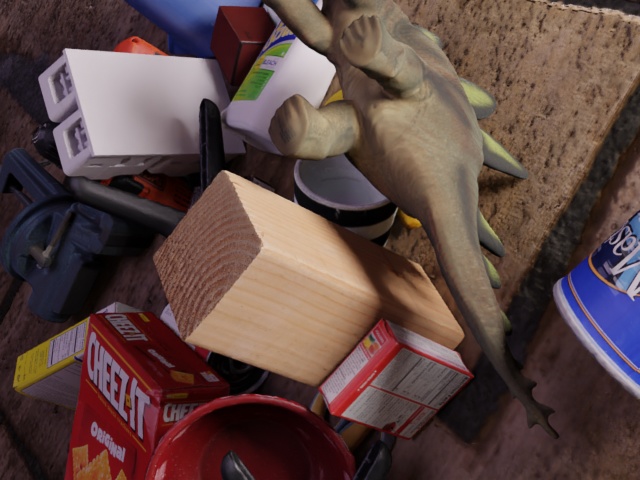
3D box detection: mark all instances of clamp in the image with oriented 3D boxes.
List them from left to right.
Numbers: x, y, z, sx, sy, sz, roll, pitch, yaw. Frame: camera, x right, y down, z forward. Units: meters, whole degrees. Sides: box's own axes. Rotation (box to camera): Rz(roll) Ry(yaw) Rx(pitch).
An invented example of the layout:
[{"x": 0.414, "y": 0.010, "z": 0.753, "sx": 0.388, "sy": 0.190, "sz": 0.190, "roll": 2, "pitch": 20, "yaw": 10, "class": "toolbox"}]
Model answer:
[{"x": -0.113, "y": -0.013, "z": 0.958, "sx": 0.210, "sy": 0.164, "sz": 0.036, "roll": 58, "pitch": 154, "yaw": 8, "class": "clamp"}, {"x": -0.016, "y": 0.222, "z": 0.762, "sx": 0.039, "sy": 0.120, "sz": 0.171, "roll": -78, "pitch": -6, "yaw": -84, "class": "clamp"}]

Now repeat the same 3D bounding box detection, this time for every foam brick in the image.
[{"x": -0.074, "y": -0.198, "z": 1.087, "sx": 0.078, "sy": 0.052, "sz": 0.051, "roll": -117, "pitch": 35, "yaw": -45, "class": "foam brick"}]

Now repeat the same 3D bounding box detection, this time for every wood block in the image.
[{"x": -0.005, "y": 0.042, "z": 0.772, "sx": 0.090, "sy": 0.205, "sz": 0.091, "roll": -49, "pitch": 41, "yaw": 19, "class": "wood block"}]

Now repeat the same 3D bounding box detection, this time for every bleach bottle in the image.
[{"x": -0.004, "y": -0.205, "z": 1.017, "sx": 0.251, "sy": 0.068, "sz": 0.103, "roll": -63, "pitch": 26, "yaw": -4, "class": "bleach bottle"}]

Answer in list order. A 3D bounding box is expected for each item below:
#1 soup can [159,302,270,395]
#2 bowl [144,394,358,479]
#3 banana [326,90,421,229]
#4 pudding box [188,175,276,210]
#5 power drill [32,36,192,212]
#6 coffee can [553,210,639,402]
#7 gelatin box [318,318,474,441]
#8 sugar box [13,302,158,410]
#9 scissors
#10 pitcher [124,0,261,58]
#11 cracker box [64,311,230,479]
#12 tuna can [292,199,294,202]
[{"x": -0.096, "y": 0.092, "z": 0.961, "sx": 0.102, "sy": 0.068, "sz": 0.068, "roll": 30, "pitch": 94, "yaw": 52, "class": "soup can"}, {"x": -0.050, "y": 0.186, "z": 0.804, "sx": 0.162, "sy": 0.162, "sz": 0.055, "roll": -59, "pitch": 5, "yaw": 8, "class": "bowl"}, {"x": 0.048, "y": -0.085, "z": 0.919, "sx": 0.198, "sy": 0.037, "sz": 0.070, "roll": -127, "pitch": 39, "yaw": -51, "class": "banana"}, {"x": -0.095, "y": -0.002, "z": 1.031, "sx": 0.090, "sy": 0.039, "sz": 0.113, "roll": -8, "pitch": 65, "yaw": 46, "class": "pudding box"}, {"x": -0.199, "y": -0.120, "z": 1.114, "sx": 0.057, "sy": 0.184, "sz": 0.187, "roll": -27, "pitch": 43, "yaw": 41, "class": "power drill"}, {"x": 0.220, "y": 0.018, "z": 0.612, "sx": 0.140, "sy": 0.102, "sz": 0.103, "roll": -46, "pitch": 42, "yaw": 21, "class": "coffee can"}, {"x": 0.055, "y": 0.101, "z": 0.766, "sx": 0.073, "sy": 0.089, "sz": 0.030, "roll": -49, "pitch": 42, "yaw": 18, "class": "gelatin box"}, {"x": -0.220, "y": 0.120, "z": 1.068, "sx": 0.177, "sy": 0.093, "sz": 0.048, "roll": -29, "pitch": 50, "yaw": 35, "class": "sugar box"}, {"x": -0.019, "y": 0.186, "z": 0.863, "sx": 0.202, "sy": 0.016, "sz": 0.096, "roll": -40, "pitch": 47, "yaw": 27, "class": "scissors"}, {"x": -0.174, "y": -0.316, "z": 1.126, "sx": 0.145, "sy": 0.242, "sz": 0.149, "roll": 5, "pitch": 69, "yaw": 53, "class": "pitcher"}, {"x": -0.161, "y": 0.191, "z": 0.932, "sx": 0.164, "sy": 0.071, "sz": 0.214, "roll": 31, "pitch": 115, "yaw": 52, "class": "cracker box"}, {"x": -0.006, "y": 0.001, "z": 0.933, "sx": 0.086, "sy": 0.033, "sz": 0.086, "roll": -25, "pitch": 53, "yaw": 39, "class": "tuna can"}]
